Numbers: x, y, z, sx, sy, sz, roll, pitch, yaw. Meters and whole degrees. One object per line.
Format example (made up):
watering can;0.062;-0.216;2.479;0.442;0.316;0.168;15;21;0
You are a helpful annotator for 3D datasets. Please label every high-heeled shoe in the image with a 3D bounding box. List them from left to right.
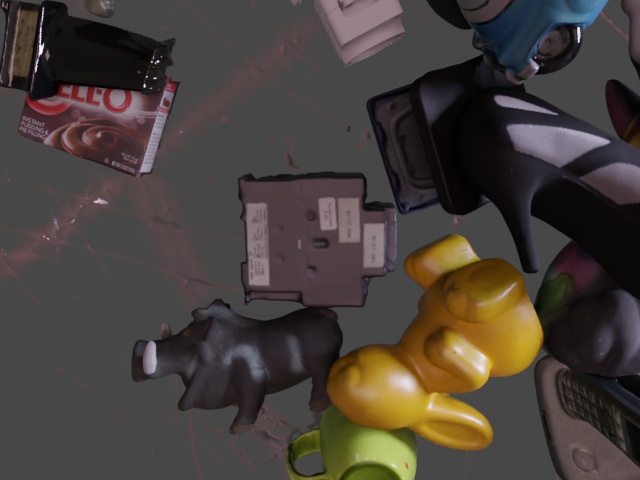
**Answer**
high-heeled shoe;0.218;-0.038;0.364;0.249;0.086;0.145;3;62;-5

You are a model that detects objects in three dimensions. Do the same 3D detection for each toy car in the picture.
toy car;0.133;-0.188;0.333;0.103;0.109;0.161;20;119;-16

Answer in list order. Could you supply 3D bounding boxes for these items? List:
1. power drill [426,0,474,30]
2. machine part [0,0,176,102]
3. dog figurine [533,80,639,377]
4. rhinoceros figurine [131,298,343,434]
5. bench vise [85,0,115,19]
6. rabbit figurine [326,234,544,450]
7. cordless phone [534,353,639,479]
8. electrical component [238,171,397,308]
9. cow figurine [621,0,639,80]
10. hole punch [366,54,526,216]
power drill;0.133;-0.296;0.398;0.207;0.086;0.232;38;102;-13
machine part;-0.183;-0.143;0.417;0.139;0.039;0.084;8;89;4
dog figurine;0.249;-0.020;0.431;0.192;0.108;0.219;-15;96;8
rhinoceros figurine;-0.072;0.107;0.481;0.190;0.073;0.112;-9;102;4
bench vise;-0.140;-0.269;0.362;0.129;0.223;0.240;50;124;22
rabbit figurine;0.089;0.098;0.454;0.173;0.122;0.162;-31;121;-10
cordless phone;0.255;0.173;0.426;0.089;0.184;0.146;-15;100;1
electrical component;-0.001;-0.001;0.466;0.134;0.058;0.114;1;103;2
cow figurine;0.287;-0.127;0.352;0.167;0.068;0.098;2;84;-11
hole punch;0.109;-0.084;0.441;0.116;0.092;0.142;-22;98;-23
